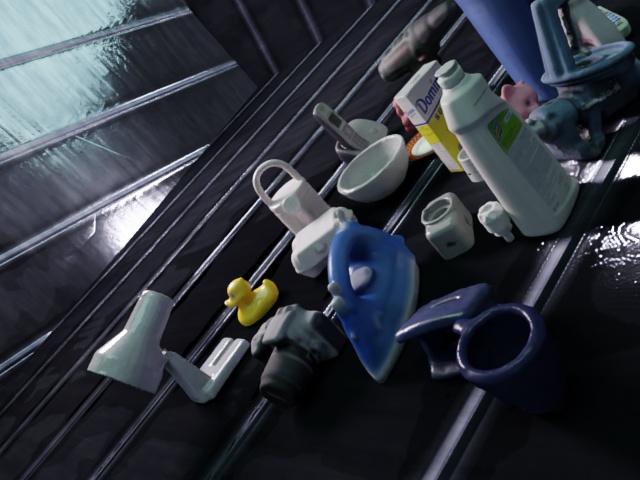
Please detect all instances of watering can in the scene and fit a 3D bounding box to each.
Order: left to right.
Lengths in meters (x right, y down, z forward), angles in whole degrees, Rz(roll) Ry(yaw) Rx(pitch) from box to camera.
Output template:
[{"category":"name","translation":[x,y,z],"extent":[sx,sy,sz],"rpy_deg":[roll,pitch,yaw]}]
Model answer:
[{"category":"watering can","translation":[-0.058,-0.089,1.221],"extent":[0.101,0.194,0.172],"rpy_deg":[-49,23,-14]}]

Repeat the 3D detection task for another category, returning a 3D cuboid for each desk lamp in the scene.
[{"category":"desk lamp","translation":[-0.274,0.206,1.032],"extent":[0.117,0.214,0.203],"rpy_deg":[-10,40,54]}]

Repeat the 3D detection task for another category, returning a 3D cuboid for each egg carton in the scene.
[{"category":"egg carton","translation":[0.010,0.004,1.105],"extent":[0.150,0.069,0.107],"rpy_deg":[-37,23,16]}]

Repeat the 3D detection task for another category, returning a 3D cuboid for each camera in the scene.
[{"category":"camera","translation":[-0.054,0.175,0.864],"extent":[0.142,0.101,0.137],"rpy_deg":[-22,31,42]}]

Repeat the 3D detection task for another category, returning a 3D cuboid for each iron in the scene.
[{"category":"iron","translation":[0.057,0.065,0.820],"extent":[0.118,0.142,0.258],"rpy_deg":[-31,25,27]}]

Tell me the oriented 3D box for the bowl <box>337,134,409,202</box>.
[{"category":"bowl","translation":[0.119,-0.131,1.154],"extent":[0.167,0.075,0.167],"rpy_deg":[-36,23,18]}]

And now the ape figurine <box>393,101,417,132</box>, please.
[{"category":"ape figurine","translation":[0.198,-0.287,1.278],"extent":[0.076,0.092,0.078],"rpy_deg":[-17,34,47]}]

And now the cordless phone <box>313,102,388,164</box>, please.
[{"category":"cordless phone","translation":[0.068,-0.265,1.335],"extent":[0.094,0.185,0.148],"rpy_deg":[-25,28,37]}]

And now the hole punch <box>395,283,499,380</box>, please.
[{"category":"hole punch","translation":[0.152,0.095,0.671],"extent":[0.108,0.091,0.101],"rpy_deg":[-27,27,35]}]

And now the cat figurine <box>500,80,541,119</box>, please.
[{"category":"cat figurine","translation":[0.299,-0.184,0.886],"extent":[0.128,0.118,0.067],"rpy_deg":[-46,22,-7]}]

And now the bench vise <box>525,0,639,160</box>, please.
[{"category":"bench vise","translation":[0.337,-0.229,0.765],"extent":[0.121,0.220,0.208],"rpy_deg":[-10,40,54]}]

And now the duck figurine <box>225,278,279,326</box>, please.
[{"category":"duck figurine","translation":[-0.143,0.111,1.150],"extent":[0.104,0.086,0.077],"rpy_deg":[-43,22,2]}]

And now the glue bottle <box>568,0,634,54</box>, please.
[{"category":"glue bottle","translation":[0.412,-0.325,0.873],"extent":[0.037,0.173,0.078],"rpy_deg":[-43,22,1]}]

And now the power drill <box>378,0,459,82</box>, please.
[{"category":"power drill","translation":[0.239,-0.360,1.184],"extent":[0.228,0.209,0.076],"rpy_deg":[-16,35,49]}]

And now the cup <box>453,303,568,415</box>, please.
[{"category":"cup","translation":[0.186,0.121,0.560],"extent":[0.092,0.095,0.117],"rpy_deg":[-48,23,-11]}]
